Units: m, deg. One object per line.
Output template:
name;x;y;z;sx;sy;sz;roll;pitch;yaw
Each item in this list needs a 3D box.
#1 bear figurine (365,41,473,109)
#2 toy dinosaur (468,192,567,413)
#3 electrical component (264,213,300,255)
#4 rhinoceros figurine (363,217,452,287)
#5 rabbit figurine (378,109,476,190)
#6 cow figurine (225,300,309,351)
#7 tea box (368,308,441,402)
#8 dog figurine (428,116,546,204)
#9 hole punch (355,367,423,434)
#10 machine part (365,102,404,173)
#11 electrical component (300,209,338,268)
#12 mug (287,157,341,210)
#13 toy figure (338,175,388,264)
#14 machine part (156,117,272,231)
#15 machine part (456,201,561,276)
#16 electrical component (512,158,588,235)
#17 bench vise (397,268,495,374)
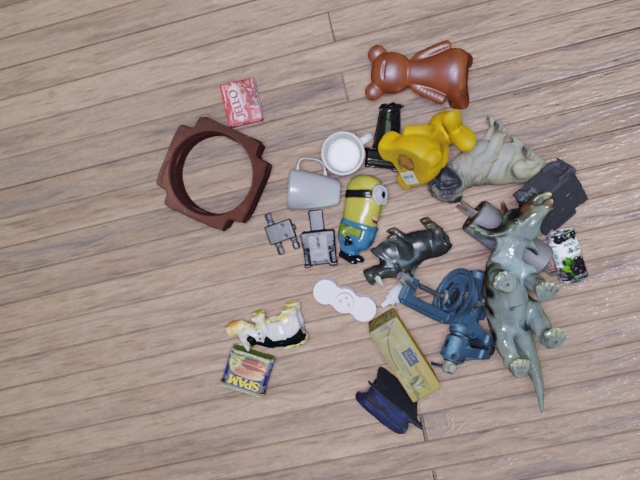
bear figurine;0.196;-0.324;1.067;0.196;0.132;0.120;3;94;22
toy dinosaur;0.358;0.111;1.000;0.131;0.192;0.404;-7;114;4
electrical component;-0.082;-0.018;1.142;0.063;0.021;0.094;-21;92;5
rhinoceros figurine;0.175;0.028;1.109;0.190;0.073;0.112;-26;103;4
rabbit figurine;0.220;-0.199;1.041;0.173;0.162;0.122;-43;101;-28
cow figurine;-0.113;0.195;1.142;0.167;0.068;0.098;-16;99;6
tea box;0.172;0.233;1.108;0.068;0.098;0.169;-34;93;6
dog figurine;0.333;-0.128;1.078;0.172;0.121;0.190;40;110;3
hole punch;0.135;0.344;1.115;0.142;0.116;0.092;43;104;0
machine part;0.135;-0.213;1.105;0.084;0.039;0.138;11;97;8
electrical component;-0.002;-0.003;1.126;0.075;0.048;0.119;-3;96;3
mug;-0.011;-0.112;1.107;0.107;0.081;0.109;6;89;-7
toy figure;0.081;-0.044;1.101;0.089;0.082;0.180;19;98;0
machine part;-0.215;-0.135;1.111;0.201;0.087;0.201;24;97;2
machine part;0.378;-0.001;1.085;0.243;0.079;0.079;35;96;0
electrical component;0.456;-0.078;1.054;0.115;0.058;0.134;-42;133;9
bench vise;0.245;0.142;1.073;0.240;0.129;0.223;27;88;-18
